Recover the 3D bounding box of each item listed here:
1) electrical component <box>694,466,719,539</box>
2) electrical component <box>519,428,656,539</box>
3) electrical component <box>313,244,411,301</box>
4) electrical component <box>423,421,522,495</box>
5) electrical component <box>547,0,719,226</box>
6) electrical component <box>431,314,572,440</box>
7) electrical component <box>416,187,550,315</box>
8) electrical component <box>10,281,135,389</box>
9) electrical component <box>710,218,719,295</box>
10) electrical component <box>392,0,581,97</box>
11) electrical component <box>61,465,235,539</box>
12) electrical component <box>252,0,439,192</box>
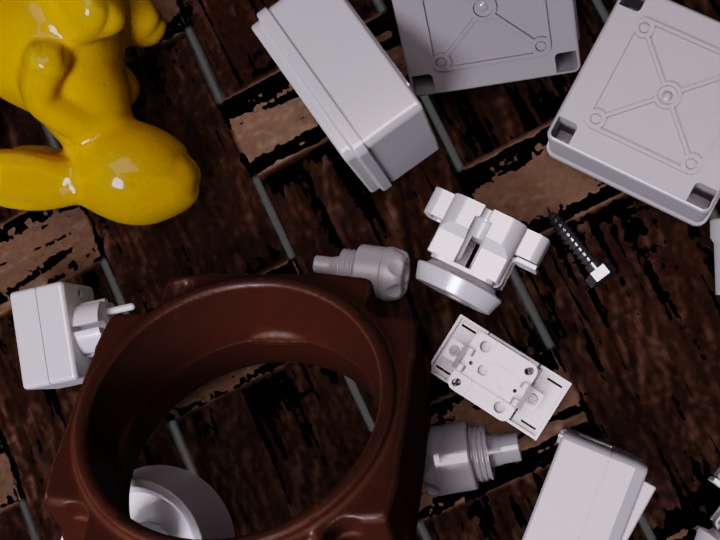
[{"bbox_3d":[0.231,0.152,0.620,0.078,0.058,0.057,37,90,13],"label":"electrical component"},{"bbox_3d":[0.132,0.149,0.638,0.061,0.062,0.096,21,89,13],"label":"electrical component"},{"bbox_3d":[0.000,0.000,0.695,0.061,0.035,0.035,8,86,15],"label":"electrical component"},{"bbox_3d":[0.068,0.114,0.665,0.062,0.043,0.043,-12,82,9],"label":"electrical component"},{"bbox_3d":[0.185,-0.099,0.654,0.109,0.056,0.108,28,91,13],"label":"electrical component"},{"bbox_3d":[0.083,0.065,0.656,0.081,0.064,0.042,32,93,13],"label":"electrical component"},{"bbox_3d":[0.070,-0.009,0.669,0.078,0.058,0.057,27,88,13],"label":"electrical component"},{"bbox_3d":[-0.185,0.041,0.723,0.077,0.047,0.065,-12,82,11],"label":"electrical component"},{"bbox_3d":[0.231,-0.008,0.645,0.040,0.040,0.046,0,91,12],"label":"electrical component"},{"bbox_3d":[0.075,-0.171,0.656,0.109,0.056,0.108,-7,126,12],"label":"electrical component"},{"bbox_3d":[-0.141,0.182,0.693,0.108,0.060,0.108,-1,84,12],"label":"electrical component"},{"bbox_3d":[-0.006,-0.113,0.669,0.056,0.109,0.108,-35,79,4],"label":"electrical component"}]
